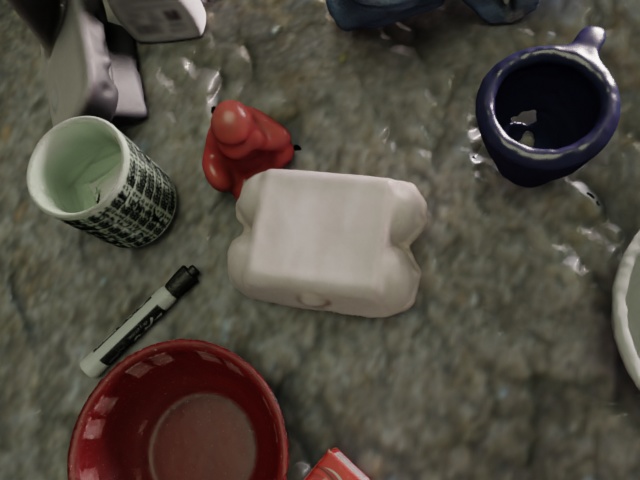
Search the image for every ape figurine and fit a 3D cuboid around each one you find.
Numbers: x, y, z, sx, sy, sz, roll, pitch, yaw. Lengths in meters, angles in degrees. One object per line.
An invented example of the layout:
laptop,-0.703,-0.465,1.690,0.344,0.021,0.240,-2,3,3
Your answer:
ape figurine,-0.063,-0.079,0.461,0.077,0.092,0.076,-10,72,8

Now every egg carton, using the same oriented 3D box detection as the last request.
egg carton,0.004,0.002,0.437,0.150,0.069,0.107,5,75,12

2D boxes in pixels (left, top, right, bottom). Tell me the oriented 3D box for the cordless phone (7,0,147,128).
cordless phone,-0.230,-0.174,0.471,0.094,0.185,0.147,-22,71,4

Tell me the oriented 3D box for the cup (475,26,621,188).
cup,0.165,-0.089,0.420,0.091,0.095,0.118,31,82,18

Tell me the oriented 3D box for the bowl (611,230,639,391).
bowl,0.268,0.057,0.368,0.167,0.075,0.167,-3,73,10

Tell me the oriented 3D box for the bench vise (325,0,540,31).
bench vise,0.092,-0.252,0.415,0.207,0.220,0.121,-23,71,4

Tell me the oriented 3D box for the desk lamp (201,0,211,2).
desk lamp,-0.166,-0.355,0.497,0.203,0.214,0.118,39,84,19

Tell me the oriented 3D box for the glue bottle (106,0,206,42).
glue bottle,-0.161,-0.234,0.482,0.078,0.173,0.037,-1,74,11
